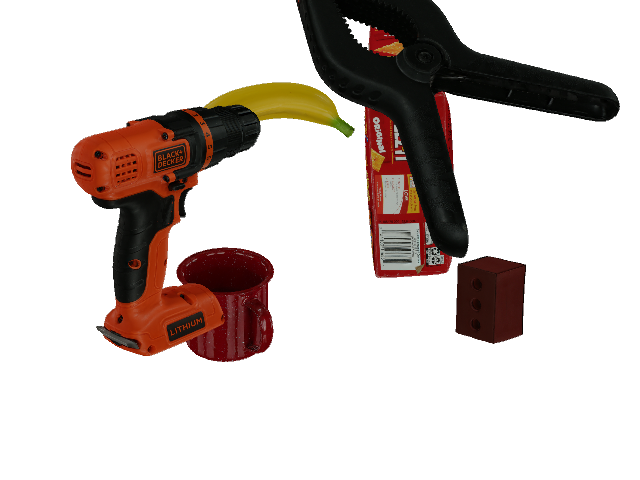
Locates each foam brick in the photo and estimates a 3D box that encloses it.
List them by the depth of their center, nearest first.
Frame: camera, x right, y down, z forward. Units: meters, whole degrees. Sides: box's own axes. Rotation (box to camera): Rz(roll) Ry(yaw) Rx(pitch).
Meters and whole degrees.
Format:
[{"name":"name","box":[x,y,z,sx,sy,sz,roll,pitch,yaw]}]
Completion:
[{"name":"foam brick","box":[0.176,0.061,1.107,0.051,0.078,0.053,-14,20,-42]}]

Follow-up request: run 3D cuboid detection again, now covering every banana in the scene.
[{"name":"banana","box":[-0.058,-0.132,1.097,0.197,0.037,0.070,-9,48,-31]}]

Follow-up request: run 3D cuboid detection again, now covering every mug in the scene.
[{"name":"mug","box":[-0.084,0.068,1.029,0.093,0.081,0.117,-21,35,-37]}]

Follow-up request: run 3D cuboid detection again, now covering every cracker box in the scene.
[{"name":"cracker box","box":[0.080,-0.089,0.950,0.072,0.164,0.213,-2,27,6]}]

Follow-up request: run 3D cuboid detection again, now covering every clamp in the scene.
[{"name":"clamp","box":[0.058,-0.092,0.647,0.210,0.164,0.036,36,-31,12]}]

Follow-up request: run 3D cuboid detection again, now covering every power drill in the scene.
[{"name":"power drill","box":[-0.118,-0.013,0.871,0.057,0.188,0.184,17,26,39]}]
